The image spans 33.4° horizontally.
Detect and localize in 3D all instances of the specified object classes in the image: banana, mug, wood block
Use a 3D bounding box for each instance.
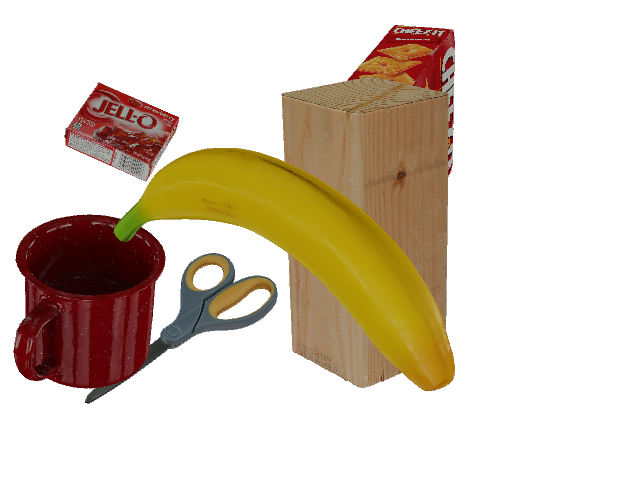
[{"bbox_3d":[-0.014,0.000,0.507,0.198,0.070,0.037,25,23,29],"label":"banana"},{"bbox_3d":[-0.155,0.047,0.688,0.093,0.081,0.117,20,35,14],"label":"mug"},{"bbox_3d":[0.035,-0.009,0.800,0.090,0.206,0.090,-17,25,-36],"label":"wood block"}]

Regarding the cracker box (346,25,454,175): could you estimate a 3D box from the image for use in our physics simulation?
[{"bbox_3d":[0.077,-0.098,1.020,0.072,0.164,0.213,7,28,17],"label":"cracker box"}]

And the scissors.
[{"bbox_3d":[-0.133,0.068,0.939,0.201,0.016,0.096,-23,52,-25],"label":"scissors"}]

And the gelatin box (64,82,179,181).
[{"bbox_3d":[-0.193,-0.107,1.039,0.089,0.073,0.030,24,-41,-2],"label":"gelatin box"}]
